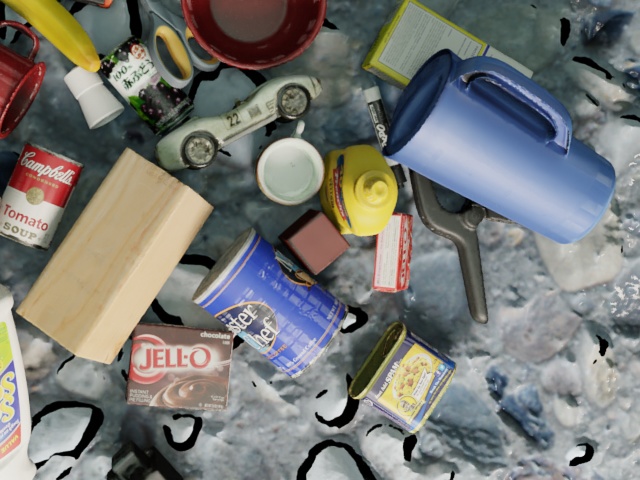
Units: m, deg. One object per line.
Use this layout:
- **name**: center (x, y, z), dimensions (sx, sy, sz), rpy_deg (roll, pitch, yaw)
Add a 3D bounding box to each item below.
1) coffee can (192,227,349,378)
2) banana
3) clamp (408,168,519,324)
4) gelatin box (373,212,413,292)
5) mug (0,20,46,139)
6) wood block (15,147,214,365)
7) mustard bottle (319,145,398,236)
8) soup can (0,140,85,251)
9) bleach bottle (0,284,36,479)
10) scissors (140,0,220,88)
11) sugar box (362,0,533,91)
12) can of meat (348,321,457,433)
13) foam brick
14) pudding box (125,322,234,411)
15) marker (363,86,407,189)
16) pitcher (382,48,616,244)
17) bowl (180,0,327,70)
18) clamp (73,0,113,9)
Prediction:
- **coffee can**: center (-0.054, 0.069, 1.172), dimensions (0.140, 0.103, 0.103), rpy_deg (40, 85, -9)
- **banana**: center (-0.311, -0.249, 1.136), dimensions (0.197, 0.069, 0.037), rpy_deg (37, 118, -12)
- **clamp**: center (0.187, -0.031, 1.245), dimensions (0.164, 0.036, 0.210), rpy_deg (-38, 95, -9)
- **gelatin box**: center (0.084, 0.013, 1.208), dimensions (0.030, 0.073, 0.089), rpy_deg (4, 91, 15)
- **mug**: center (-0.342, -0.177, 1.121), dimensions (0.081, 0.093, 0.117), rpy_deg (30, 91, -5)
- **wood block**: center (-0.216, 0.018, 1.137), dimensions (0.090, 0.090, 0.206), rpy_deg (32, 86, 16)
- **mustard bottle**: center (0.043, -0.053, 1.140), dimensions (0.058, 0.192, 0.096), rpy_deg (-5, 93, -10)
- **soup can**: center (-0.303, -0.047, 1.143), dimensions (0.068, 0.068, 0.102), rpy_deg (24, 89, -10)
- **bleach bottle**: center (-0.346, 0.177, 1.123), dimensions (0.102, 0.068, 0.251), rpy_deg (-24, 118, -32)
- **scissors**: center (-0.170, -0.259, 1.180), dimensions (0.096, 0.016, 0.202), rpy_deg (-7, 72, -40)
- **sugar box**: center (0.147, -0.196, 1.229), dimensions (0.176, 0.048, 0.093), rpy_deg (30, 87, -13)
- **can of meat**: center (0.097, 0.159, 1.226), dimensions (0.084, 0.057, 0.102), rpy_deg (35, 87, -11)
- **foam brick**: center (-0.008, 0.001, 1.192), dimensions (0.053, 0.078, 0.051), rpy_deg (-40, 99, -5)
- **pudding box**: center (-0.156, 0.140, 1.189), dimensions (0.113, 0.039, 0.090), rpy_deg (6, 90, -10)
- **marker**: center (0.076, -0.117, 1.231), dimensions (0.020, 0.020, 0.121), rpy_deg (-18, 95, -9)
- **pitcher**: center (0.203, -0.098, 1.158), dimensions (0.242, 0.149, 0.145), rpy_deg (28, 99, -15)
- **bowl**: center (-0.076, -0.266, 1.181), dimensions (0.162, 0.055, 0.162), rpy_deg (0, 92, -10)
- **clamp**: center (-0.279, -0.328, 1.152), dimensions (0.171, 0.039, 0.120), rpy_deg (39, 92, -14)
